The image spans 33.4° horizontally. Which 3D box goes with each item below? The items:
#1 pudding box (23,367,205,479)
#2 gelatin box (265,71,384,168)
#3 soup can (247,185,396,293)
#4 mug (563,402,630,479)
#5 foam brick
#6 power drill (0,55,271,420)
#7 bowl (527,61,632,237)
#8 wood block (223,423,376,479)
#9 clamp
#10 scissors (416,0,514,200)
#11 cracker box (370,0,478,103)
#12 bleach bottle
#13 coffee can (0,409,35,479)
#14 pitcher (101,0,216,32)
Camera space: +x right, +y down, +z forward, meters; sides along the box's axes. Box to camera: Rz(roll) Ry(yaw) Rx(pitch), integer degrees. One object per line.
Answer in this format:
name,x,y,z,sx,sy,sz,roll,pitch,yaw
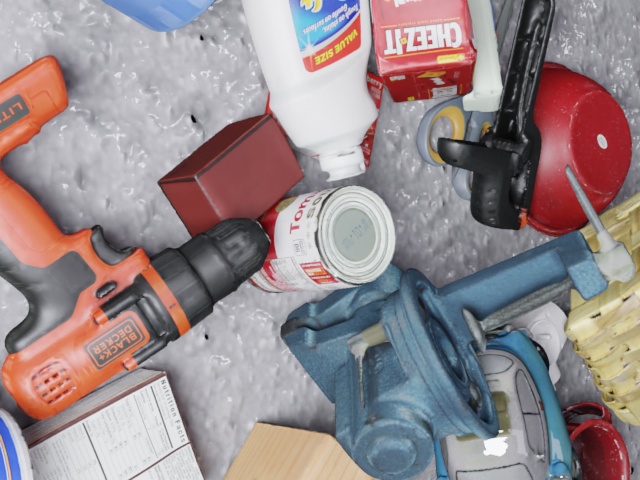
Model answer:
pudding box,-0.133,0.143,0.668,0.113,0.039,0.090,-26,103,-38
gelatin box,0.003,-0.099,0.794,0.089,0.030,0.073,19,75,-36
soup can,-0.005,0.001,0.734,0.068,0.102,0.068,4,83,-36
mug,0.206,0.185,0.904,0.093,0.082,0.117,47,61,-26
foam brick,-0.060,-0.042,0.727,0.078,0.053,0.051,-44,113,-30
power drill,-0.141,-0.011,0.636,0.184,0.057,0.187,-35,106,-17
bowl,0.230,-0.084,0.956,0.161,0.055,0.162,3,86,-39
wood block,-0.041,0.234,0.702,0.090,0.091,0.206,45,62,-27
clamp,0.139,-0.066,0.830,0.164,0.036,0.210,-53,151,-29
scissors,0.126,-0.135,0.902,0.096,0.016,0.202,13,79,-37
cracker box,0.070,-0.217,0.773,0.164,0.072,0.214,-9,93,-82
bleach bottle,-0.005,-0.167,0.738,0.102,0.068,0.251,-18,97,-33
coffee can,-0.232,0.142,0.549,0.140,0.103,0.103,3,86,-38
pitcher,-0.156,-0.236,0.621,0.242,0.145,0.149,30,101,-37
